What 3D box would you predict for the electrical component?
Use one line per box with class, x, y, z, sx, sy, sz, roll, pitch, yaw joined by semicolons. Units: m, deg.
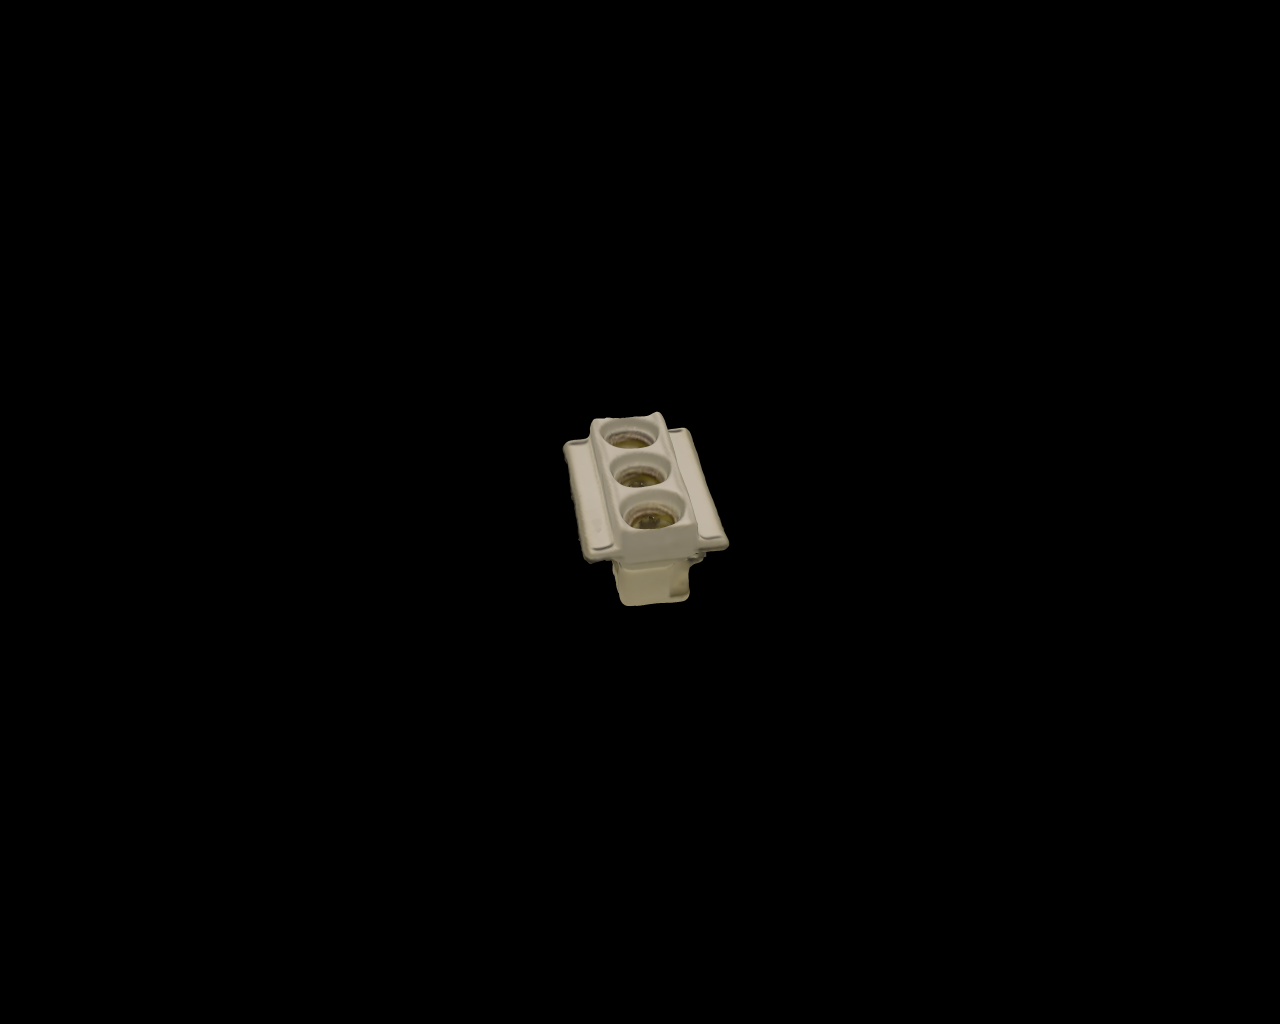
electrical component;0.001;-0.003;0.650;0.079;0.063;0.121;-6;37;-7
